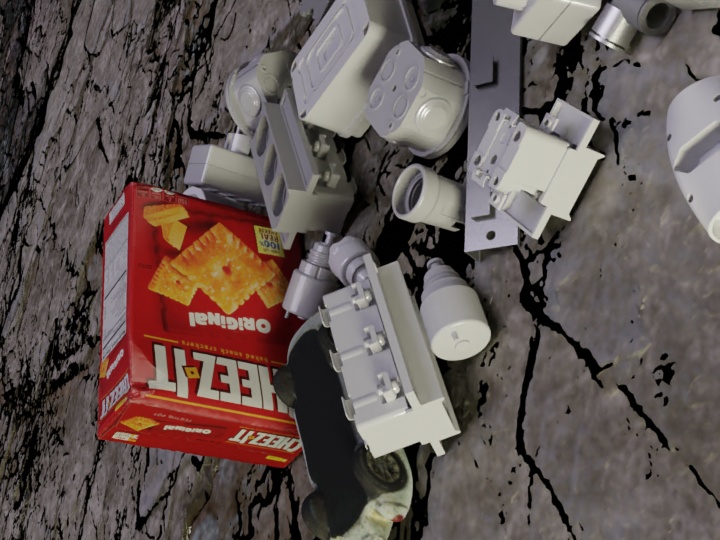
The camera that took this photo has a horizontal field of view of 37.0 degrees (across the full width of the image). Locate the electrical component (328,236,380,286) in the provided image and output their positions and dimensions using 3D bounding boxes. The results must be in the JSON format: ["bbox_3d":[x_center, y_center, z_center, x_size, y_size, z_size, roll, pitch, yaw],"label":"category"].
[{"bbox_3d":[0.000,0.000,0.829,0.035,0.035,0.061,-64,34,16],"label":"electrical component"}]

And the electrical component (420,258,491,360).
[{"bbox_3d":[0.059,0.024,0.715,0.040,0.040,0.078,-51,37,33],"label":"electrical component"}]

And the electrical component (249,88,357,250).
[{"bbox_3d":[-0.049,-0.085,0.914,0.121,0.063,0.078,-109,33,-44],"label":"electrical component"}]

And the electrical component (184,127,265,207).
[{"bbox_3d":[-0.112,-0.106,1.013,0.047,0.083,0.075,9,83,59],"label":"electrical component"}]

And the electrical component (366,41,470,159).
[{"bbox_3d":[0.046,-0.127,0.799,0.080,0.051,0.080,-32,50,48],"label":"electrical component"}]

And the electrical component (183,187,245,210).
[{"bbox_3d":[-0.147,-0.022,1.052,0.108,0.060,0.108,-32,51,50],"label":"electrical component"}]

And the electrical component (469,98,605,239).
[{"bbox_3d":[0.106,-0.066,0.660,0.081,0.064,0.042,-64,33,15],"label":"electrical component"}]

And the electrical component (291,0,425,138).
[{"bbox_3d":[-0.003,-0.174,0.893,0.113,0.057,0.078,-48,39,36],"label":"electrical component"}]

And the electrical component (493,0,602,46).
[{"bbox_3d":[0.108,-0.182,0.680,0.065,0.077,0.047,134,147,-78],"label":"electrical component"}]

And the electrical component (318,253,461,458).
[{"bbox_3d":[0.017,0.061,0.727,0.063,0.078,0.121,-21,47,5],"label":"electrical component"}]

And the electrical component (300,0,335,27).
[{"bbox_3d":[-0.004,-0.248,0.931,0.089,0.056,0.050,-64,32,15],"label":"electrical component"}]

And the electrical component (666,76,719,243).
[{"bbox_3d":[0.197,-0.065,0.530,0.079,0.043,0.077,-43,42,41],"label":"electrical component"}]

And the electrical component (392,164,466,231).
[{"bbox_3d":[0.052,-0.049,0.756,0.040,0.046,0.040,-32,50,48],"label":"electrical component"}]

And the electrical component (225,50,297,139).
[{"bbox_3d":[-0.079,-0.160,0.991,0.051,0.080,0.080,-21,58,47],"label":"electrical component"}]

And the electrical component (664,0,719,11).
[{"bbox_3d":[0.174,-0.178,0.576,0.056,0.089,0.050,16,90,59],"label":"electrical component"}]

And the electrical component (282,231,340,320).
[{"bbox_3d":[-0.035,0.007,0.877,0.040,0.040,0.078,28,100,59],"label":"electrical component"}]
